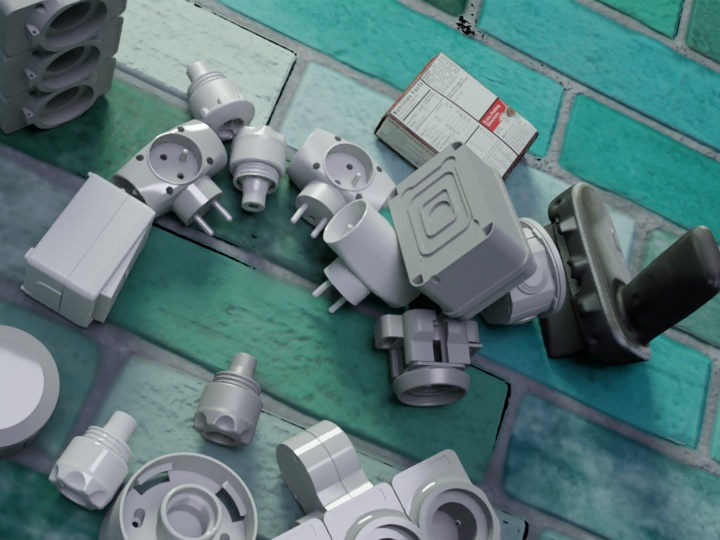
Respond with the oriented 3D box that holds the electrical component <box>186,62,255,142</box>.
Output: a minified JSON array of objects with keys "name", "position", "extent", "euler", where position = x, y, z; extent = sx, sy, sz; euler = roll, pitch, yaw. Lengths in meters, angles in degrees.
[{"name":"electrical component","position":[-0.114,-0.133,0.834],"extent":[0.048,0.048,0.062],"euler":[-21,67,-26]}]

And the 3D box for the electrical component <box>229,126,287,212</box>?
[{"name":"electrical component","position":[-0.079,-0.076,0.821],"extent":[0.043,0.043,0.062],"euler":[10,66,-16]}]

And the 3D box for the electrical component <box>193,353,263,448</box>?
[{"name":"electrical component","position":[-0.088,0.088,0.747],"extent":[0.043,0.043,0.062],"euler":[21,61,-10]}]

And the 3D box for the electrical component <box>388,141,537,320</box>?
[{"name":"electrical component","position":[0.074,-0.029,0.790],"extent":[0.057,0.078,0.113],"euler":[37,26,-36]}]

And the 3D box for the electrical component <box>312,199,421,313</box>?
[{"name":"electrical component","position":[0.000,0.000,0.809],"extent":[0.079,0.043,0.077],"euler":[-42,116,7]}]

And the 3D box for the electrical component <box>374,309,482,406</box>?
[{"name":"electrical component","position":[0.052,0.066,0.799],"extent":[0.078,0.058,0.057],"euler":[5,63,-18]}]

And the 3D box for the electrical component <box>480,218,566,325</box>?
[{"name":"electrical component","position":[0.120,0.003,0.839],"extent":[0.051,0.080,0.080],"euler":[-17,74,-20]}]

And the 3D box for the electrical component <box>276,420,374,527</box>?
[{"name":"electrical component","position":[-0.021,0.178,0.727],"extent":[0.074,0.052,0.138],"euler":[-25,78,-27]}]

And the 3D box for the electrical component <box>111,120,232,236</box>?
[{"name":"electrical component","position":[-0.128,-0.060,0.796],"extent":[0.079,0.044,0.077],"euler":[48,61,2]}]

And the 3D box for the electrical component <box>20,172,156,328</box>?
[{"name":"electrical component","position":[-0.182,-0.016,0.747],"extent":[0.061,0.061,0.096],"euler":[32,61,-4]}]

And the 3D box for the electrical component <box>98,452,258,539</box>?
[{"name":"electrical component","position":[-0.117,0.172,0.702],"extent":[0.099,0.064,0.099],"euler":[13,50,-16]}]

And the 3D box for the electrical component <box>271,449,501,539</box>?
[{"name":"electrical component","position":[0.010,0.185,0.668],"extent":[0.150,0.061,0.089],"euler":[-22,78,-25]}]

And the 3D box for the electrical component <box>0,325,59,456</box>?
[{"name":"electrical component","position":[-0.237,0.080,0.692],"extent":[0.080,0.051,0.080],"euler":[8,65,-17]}]

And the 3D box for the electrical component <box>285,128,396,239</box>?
[{"name":"electrical component","position":[-0.024,-0.058,0.833],"extent":[0.077,0.044,0.079],"euler":[36,61,-2]}]

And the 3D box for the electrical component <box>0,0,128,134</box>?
[{"name":"electrical component","position":[-0.217,-0.165,0.748],"extent":[0.089,0.150,0.061],"euler":[-30,79,-28]}]

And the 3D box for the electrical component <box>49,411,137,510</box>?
[{"name":"electrical component","position":[-0.170,0.122,0.703],"extent":[0.043,0.043,0.062],"euler":[33,59,-4]}]
